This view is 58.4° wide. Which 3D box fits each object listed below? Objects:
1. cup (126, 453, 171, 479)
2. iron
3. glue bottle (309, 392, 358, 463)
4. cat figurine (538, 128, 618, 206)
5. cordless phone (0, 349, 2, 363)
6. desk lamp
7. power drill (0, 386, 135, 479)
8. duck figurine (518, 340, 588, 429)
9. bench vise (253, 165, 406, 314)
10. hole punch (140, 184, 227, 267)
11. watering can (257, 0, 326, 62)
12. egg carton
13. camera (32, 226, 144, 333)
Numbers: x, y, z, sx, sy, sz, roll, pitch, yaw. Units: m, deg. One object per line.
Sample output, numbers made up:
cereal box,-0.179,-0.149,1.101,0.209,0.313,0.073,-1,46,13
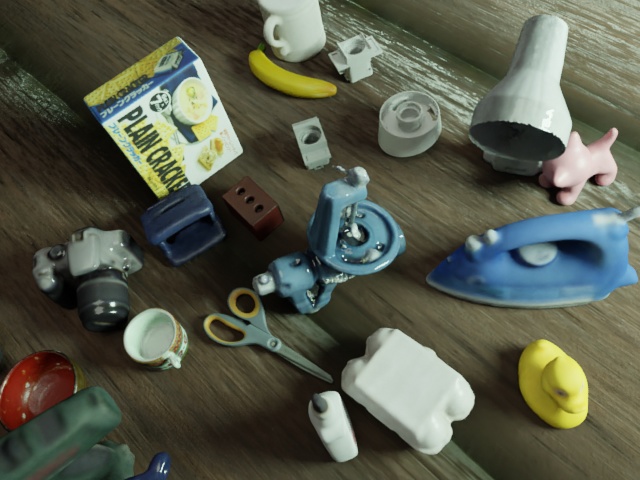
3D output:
cup,-0.190,0.311,0.663,0.091,0.095,0.118,9,64,15
iron,0.262,0.012,0.715,0.258,0.142,0.118,-8,61,6
glue bottle,0.010,0.199,0.642,0.037,0.173,0.078,-21,61,-1
cat figurine,0.349,-0.107,0.776,0.128,0.118,0.067,-30,61,-6
cordless phone,-0.539,0.144,0.760,0.147,0.185,0.094,-30,61,-6
desk lamp,0.275,-0.176,0.770,0.117,0.214,0.203,14,66,17
power drill,-0.308,0.268,0.641,0.230,0.209,0.075,-42,63,-12
duck figurine,0.276,0.161,0.666,0.077,0.086,0.104,-17,61,1
bench vise,0.015,0.010,0.714,0.207,0.220,0.121,-43,64,-13
hole punch,-0.211,-0.032,0.849,0.109,0.091,0.101,-33,62,-8
watering can,-0.054,-0.411,0.963,0.100,0.194,0.173,-3,62,9
egg carton,0.106,0.179,0.696,0.150,0.069,0.107,34,73,24
camera,-0.331,0.061,0.816,0.143,0.101,0.136,-18,61,0
